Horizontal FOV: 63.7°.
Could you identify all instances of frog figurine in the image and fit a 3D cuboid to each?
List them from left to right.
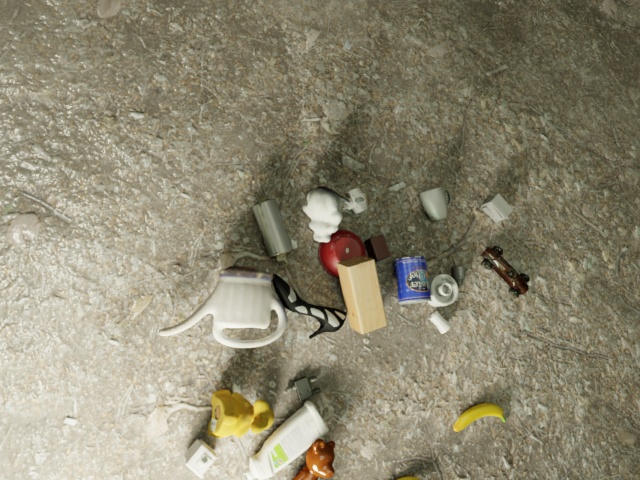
[{"bbox_3d":[0.005,-0.080,1.585,0.138,0.121,0.161,21,78,23],"label":"frog figurine"}]

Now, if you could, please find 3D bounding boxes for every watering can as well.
[{"bbox_3d":[-0.257,0.182,1.436,0.347,0.103,0.227,7,74,-17],"label":"watering can"}]
